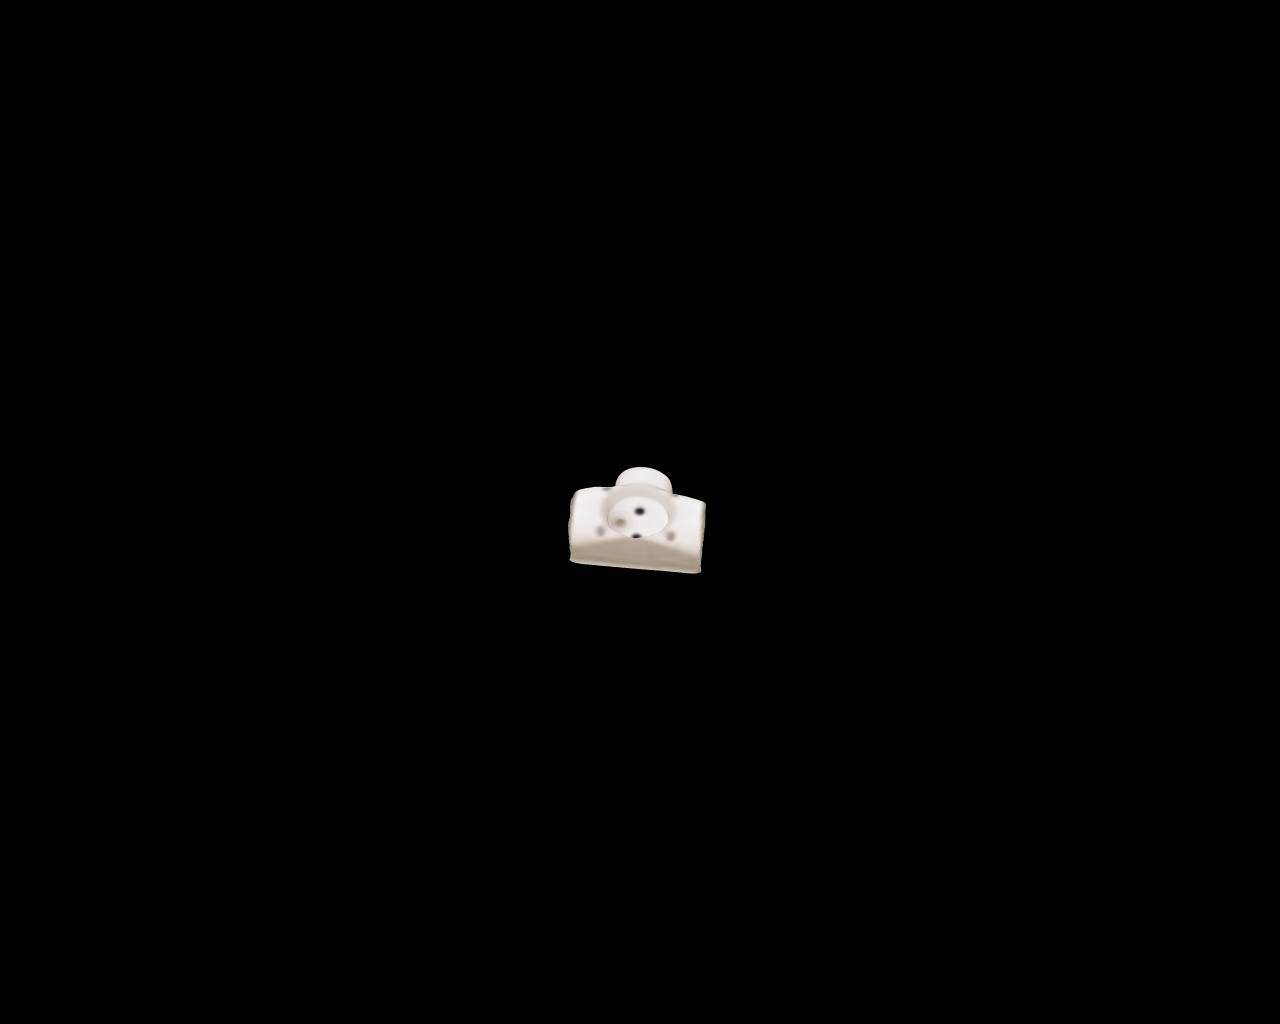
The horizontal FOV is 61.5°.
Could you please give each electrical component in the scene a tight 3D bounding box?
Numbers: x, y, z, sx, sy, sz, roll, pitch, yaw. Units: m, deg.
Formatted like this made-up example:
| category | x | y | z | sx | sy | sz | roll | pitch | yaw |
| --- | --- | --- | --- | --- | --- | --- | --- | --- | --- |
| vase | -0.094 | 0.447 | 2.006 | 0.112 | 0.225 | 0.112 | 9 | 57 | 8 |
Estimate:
| category | x | y | z | sx | sy | sz | roll | pitch | yaw |
| --- | --- | --- | --- | --- | --- | --- | --- | --- | --- |
| electrical component | 0.001 | -0.003 | 0.650 | 0.077 | 0.079 | 0.044 | 5 | -37 | 4 |
